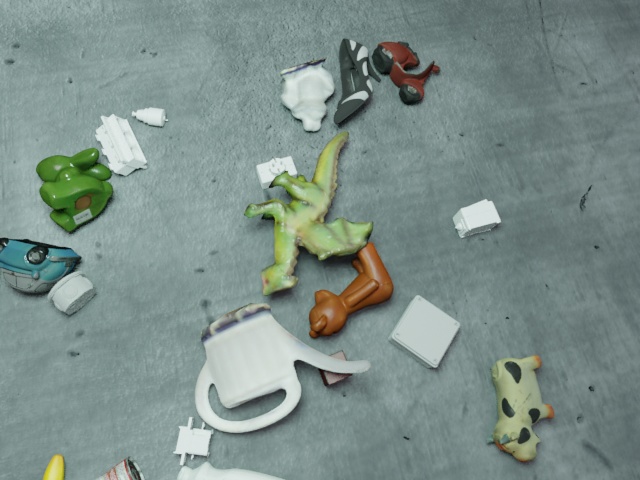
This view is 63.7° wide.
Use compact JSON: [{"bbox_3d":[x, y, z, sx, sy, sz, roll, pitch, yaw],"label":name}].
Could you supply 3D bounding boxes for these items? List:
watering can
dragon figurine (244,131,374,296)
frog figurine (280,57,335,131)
[{"bbox_3d":[-0.094,0.223,0.983,0.346,0.103,0.227,-26,74,8],"label":"watering can"},{"bbox_3d":[0.003,-0.055,1.086,0.245,0.120,0.415,37,72,22],"label":"dragon figurine"},{"bbox_3d":[-0.025,-0.346,1.248,0.138,0.123,0.157,-24,110,-22],"label":"frog figurine"}]
